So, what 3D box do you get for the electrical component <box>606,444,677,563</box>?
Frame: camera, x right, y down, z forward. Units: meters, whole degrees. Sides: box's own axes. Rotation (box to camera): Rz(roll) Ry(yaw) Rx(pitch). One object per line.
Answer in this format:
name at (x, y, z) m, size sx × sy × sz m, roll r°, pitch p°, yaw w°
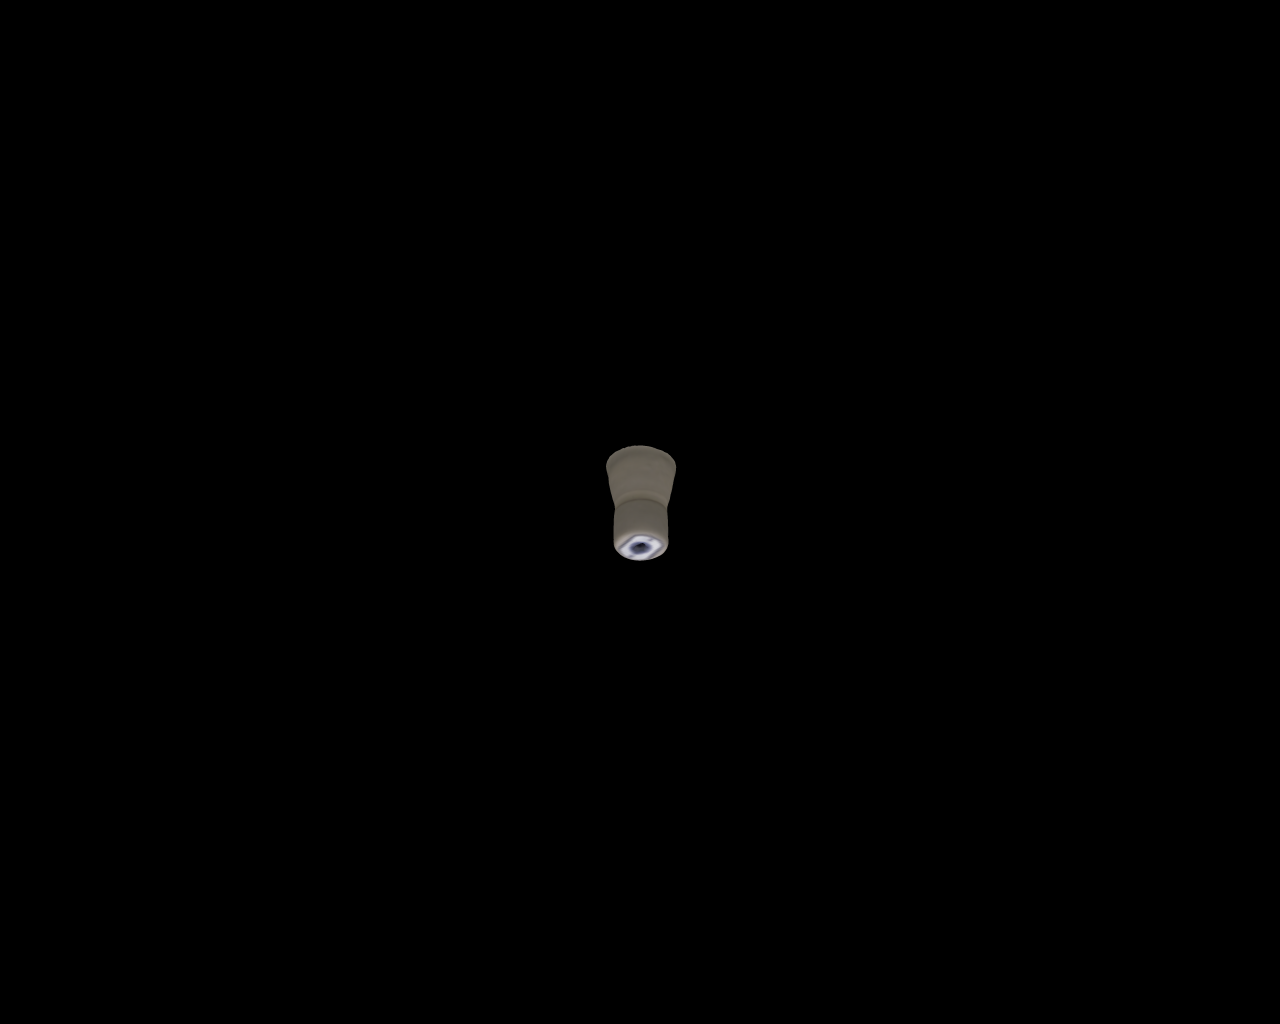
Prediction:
electrical component at (0.001, -0.003, 0.650) m, size 0.044 × 0.065 × 0.044 m, roll 0°, pitch -36°, yaw 0°
